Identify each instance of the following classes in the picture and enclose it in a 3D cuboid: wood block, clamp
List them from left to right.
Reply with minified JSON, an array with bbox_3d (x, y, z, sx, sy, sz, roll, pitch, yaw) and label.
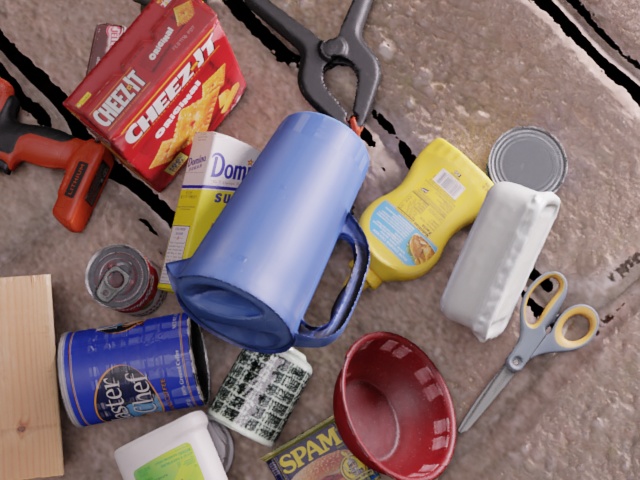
[{"bbox_3d":[-0.321,0.143,1.120,0.090,0.090,0.206,-4,86,-14],"label":"wood block"},{"bbox_3d":[0.004,-0.215,1.209,0.164,0.036,0.210,-8,80,3],"label":"clamp"}]

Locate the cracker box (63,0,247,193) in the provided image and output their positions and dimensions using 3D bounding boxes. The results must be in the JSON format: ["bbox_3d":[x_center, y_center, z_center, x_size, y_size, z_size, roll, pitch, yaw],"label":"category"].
[{"bbox_3d":[-0.162,-0.152,1.117,0.072,0.213,0.164,38,84,10],"label":"cracker box"}]

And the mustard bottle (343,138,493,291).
[{"bbox_3d":[0.097,-0.013,1.158,0.096,0.058,0.191,44,85,7],"label":"mustard bottle"}]

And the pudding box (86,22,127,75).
[{"bbox_3d":[-0.231,-0.173,1.189,0.039,0.090,0.113,10,82,7],"label":"pudding box"}]

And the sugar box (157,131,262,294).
[{"bbox_3d":[-0.109,-0.021,1.154,0.048,0.093,0.176,6,80,47],"label":"sugar box"}]

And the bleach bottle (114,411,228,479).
[{"bbox_3d":[-0.110,0.304,1.060,0.102,0.068,0.251,-27,81,1],"label":"bleach bottle"}]

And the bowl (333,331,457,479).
[{"bbox_3d":[0.066,0.179,1.104,0.055,0.161,0.162,-33,76,42],"label":"bowl"}]

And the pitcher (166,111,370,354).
[{"bbox_3d":[-0.031,-0.009,1.103,0.149,0.145,0.242,47,56,-32],"label":"pitcher"}]

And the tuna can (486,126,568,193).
[{"bbox_3d":[0.226,-0.080,1.175,0.086,0.034,0.086,-1,81,3],"label":"tuna can"}]

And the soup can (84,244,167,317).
[{"bbox_3d":[-0.206,0.045,1.143,0.068,0.102,0.068,-1,80,3],"label":"soup can"}]

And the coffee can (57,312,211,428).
[{"bbox_3d":[-0.194,0.136,1.127,0.140,0.103,0.103,-10,80,1],"label":"coffee can"}]

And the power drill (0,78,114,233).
[{"bbox_3d":[-0.341,-0.077,1.194,0.188,0.057,0.184,23,82,7],"label":"power drill"}]

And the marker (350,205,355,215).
[{"bbox_3d":[-0.008,0.001,1.182,0.121,0.020,0.020,-43,81,-4],"label":"marker"}]

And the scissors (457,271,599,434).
[{"bbox_3d":[0.229,0.132,1.143,0.096,0.016,0.201,24,82,1],"label":"scissors"}]

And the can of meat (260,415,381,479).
[{"bbox_3d":[0.002,0.239,1.122,0.102,0.057,0.084,-30,82,-2],"label":"can of meat"}]
